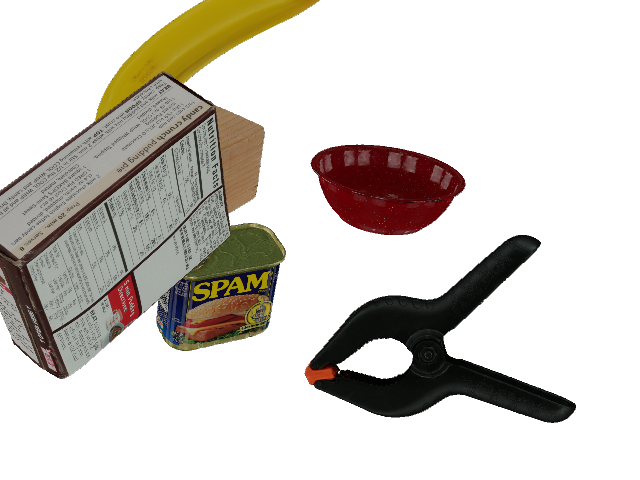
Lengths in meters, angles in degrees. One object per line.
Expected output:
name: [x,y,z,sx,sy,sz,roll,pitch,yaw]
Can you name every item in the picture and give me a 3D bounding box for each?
can of meat: [-0.086,0.040,0.897,0.101,0.084,0.057,-10,41,-27]
clamp: [0.079,0.079,0.689,0.171,0.120,0.039,-21,-6,12]
pudding box: [-0.091,-0.006,0.463,0.039,0.090,0.113,32,59,24]
bowl: [0.067,-0.048,1.114,0.162,0.055,0.162,6,23,-3]
banana: [-0.082,-0.122,0.708,0.070,0.197,0.037,39,-15,27]
wood block: [-0.154,-0.061,1.079,0.090,0.091,0.205,25,34,23]
